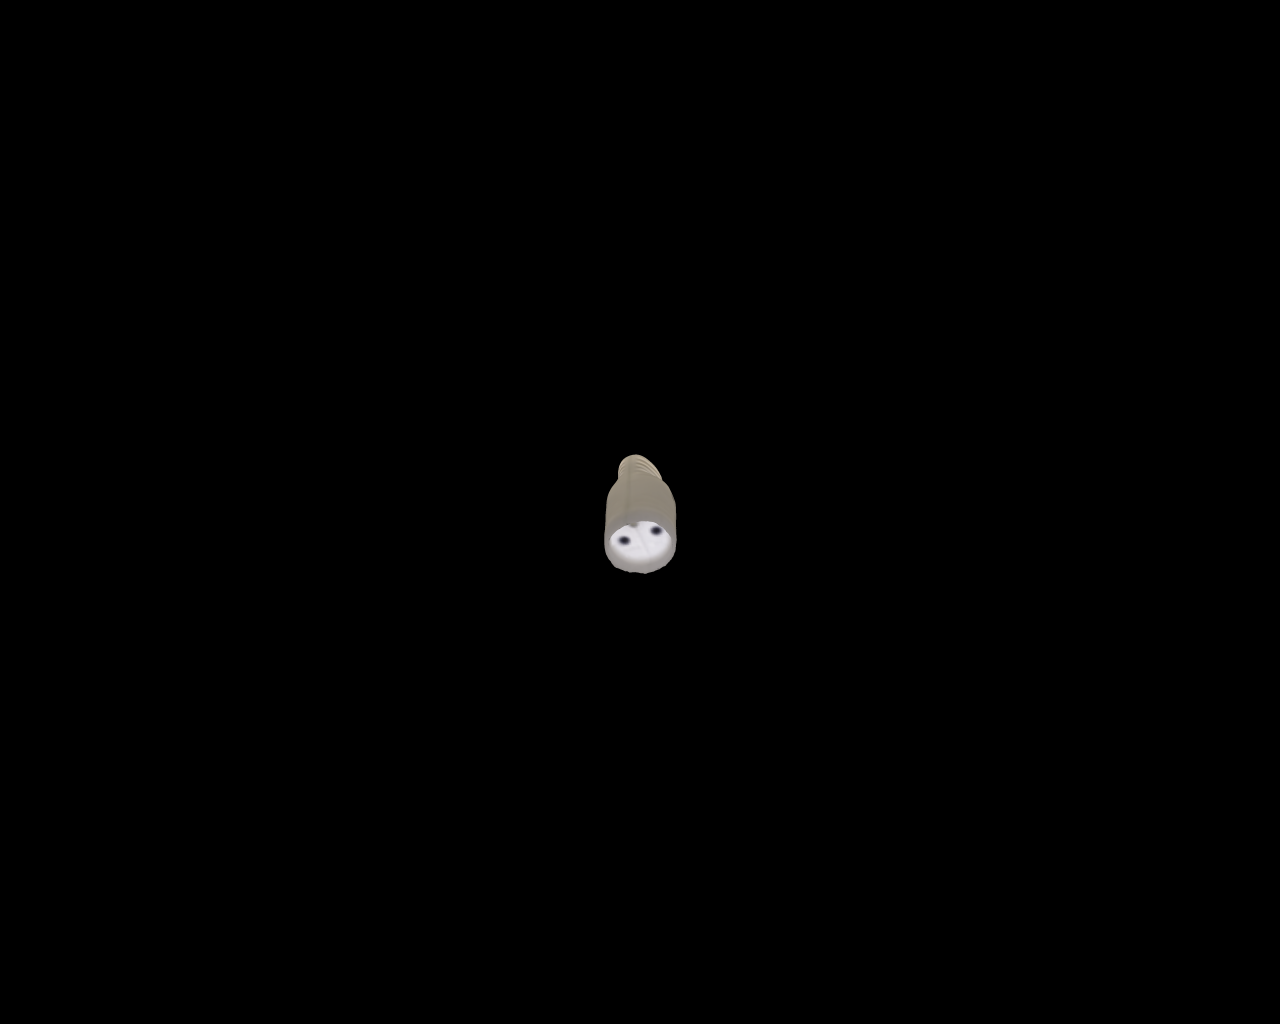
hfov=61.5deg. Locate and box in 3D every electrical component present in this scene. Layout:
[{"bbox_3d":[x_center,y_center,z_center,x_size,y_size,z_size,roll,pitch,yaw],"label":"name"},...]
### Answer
[{"bbox_3d":[0.001,-0.003,0.650,0.043,0.043,0.081,0,37,0],"label":"electrical component"}]
